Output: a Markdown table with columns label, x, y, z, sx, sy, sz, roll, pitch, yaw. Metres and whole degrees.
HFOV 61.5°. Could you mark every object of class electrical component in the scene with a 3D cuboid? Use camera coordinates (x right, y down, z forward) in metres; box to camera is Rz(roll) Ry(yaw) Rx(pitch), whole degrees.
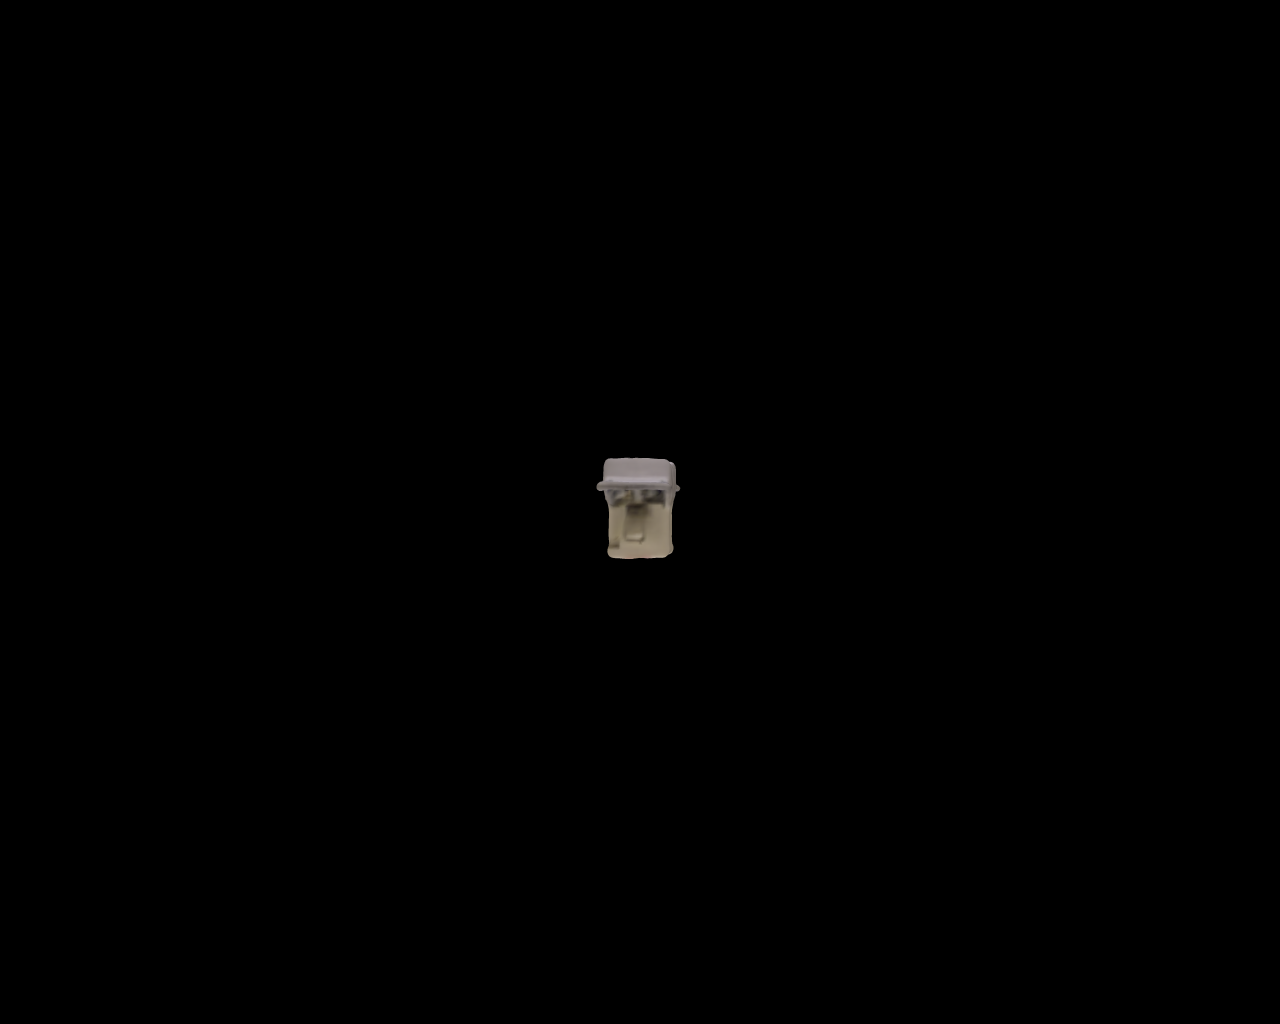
| label | x | y | z | sx | sy | sz | roll | pitch | yaw |
| --- | --- | --- | --- | --- | --- | --- | --- | --- | --- |
| electrical component | 0.001 | -0.003 | 0.650 | 0.042 | 0.063 | 0.081 | 0 | 0 | 8 |
